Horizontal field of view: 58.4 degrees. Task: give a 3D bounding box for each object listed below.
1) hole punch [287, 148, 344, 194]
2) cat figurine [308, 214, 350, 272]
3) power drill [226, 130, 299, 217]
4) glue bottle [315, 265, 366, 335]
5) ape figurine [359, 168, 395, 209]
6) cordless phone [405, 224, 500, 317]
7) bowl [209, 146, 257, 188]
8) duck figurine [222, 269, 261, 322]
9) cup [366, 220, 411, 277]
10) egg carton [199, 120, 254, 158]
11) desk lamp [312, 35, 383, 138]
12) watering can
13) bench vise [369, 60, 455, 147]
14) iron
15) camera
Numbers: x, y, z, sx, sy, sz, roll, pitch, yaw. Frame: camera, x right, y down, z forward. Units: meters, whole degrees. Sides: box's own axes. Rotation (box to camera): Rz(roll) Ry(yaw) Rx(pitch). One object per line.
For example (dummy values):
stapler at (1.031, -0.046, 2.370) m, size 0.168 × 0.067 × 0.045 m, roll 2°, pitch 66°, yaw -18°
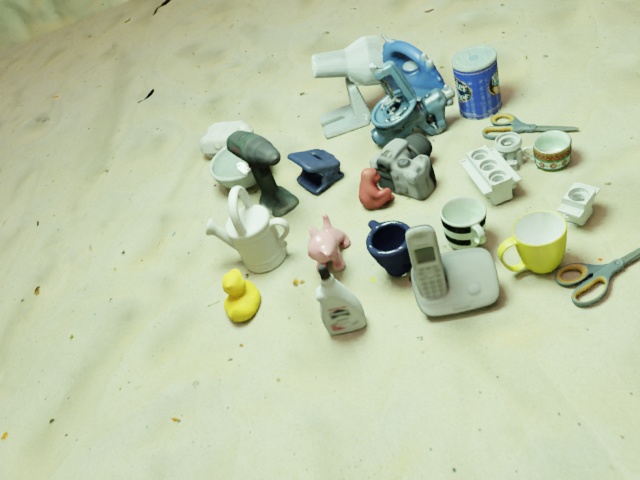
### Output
hole punch at (-0.011, -0.181, 1.368) m, size 0.101 × 0.091 × 0.108 m, roll -38°, pitch 45°, yaw -15°
cat figurine at (0.011, 0.004, 1.155) m, size 0.067 × 0.118 × 0.128 m, roll -7°, pitch 45°, yaw 18°
power drill at (-0.126, -0.158, 1.308) m, size 0.076 × 0.209 × 0.228 m, roll -38°, pitch 45°, yaw -15°
glue bottle at (0.026, 0.102, 1.010) m, size 0.078 × 0.173 × 0.037 m, roll -17°, pitch 43°, yaw 7°
ape figurine at (0.115, -0.119, 1.251) m, size 0.076 × 0.092 × 0.077 m, roll -24°, pitch 43°, yaw -1°
cordless phone at (0.223, 0.041, 0.977) m, size 0.147 × 0.185 × 0.094 m, roll -15°, pitch 43°, yaw 9°
bowl at (-0.193, -0.182, 1.461) m, size 0.167 × 0.075 × 0.167 m, roll -12°, pitch 44°, yaw 12°
duck figurine at (-0.168, 0.106, 1.156) m, size 0.077 × 0.086 × 0.104 m, roll -14°, pitch 44°, yaw 10°
cup at (0.135, 0.018, 1.105) m, size 0.092 × 0.095 × 0.117 m, roll -33°, pitch 44°, yaw -10°
egg carton at (-0.258, -0.276, 1.586) m, size 0.150 × 0.070 × 0.107 m, roll 0°, pitch 48°, yaw 23°
desk lamp at (0.073, -0.394, 1.452) m, size 0.203 × 0.214 × 0.117 m, roll -20°, pitch 43°, yaw 4°
watering can at (-0.154, -0.026, 1.200) m, size 0.173 × 0.194 × 0.100 m, roll -22°, pitch 43°, yaw 2°
bench vise at (0.200, -0.340, 1.339) m, size 0.207 × 0.220 × 0.121 m, roll -29°, pitch 43°, yaw -6°
iron at (0.244, -0.448, 1.485) m, size 0.119 × 0.142 × 0.257 m, roll -36°, pitch 44°, yaw -13°
camera at (0.199, -0.179, 1.268) m, size 0.142 × 0.101 × 0.137 m, roll 25°, pitch 61°, yaw 39°
